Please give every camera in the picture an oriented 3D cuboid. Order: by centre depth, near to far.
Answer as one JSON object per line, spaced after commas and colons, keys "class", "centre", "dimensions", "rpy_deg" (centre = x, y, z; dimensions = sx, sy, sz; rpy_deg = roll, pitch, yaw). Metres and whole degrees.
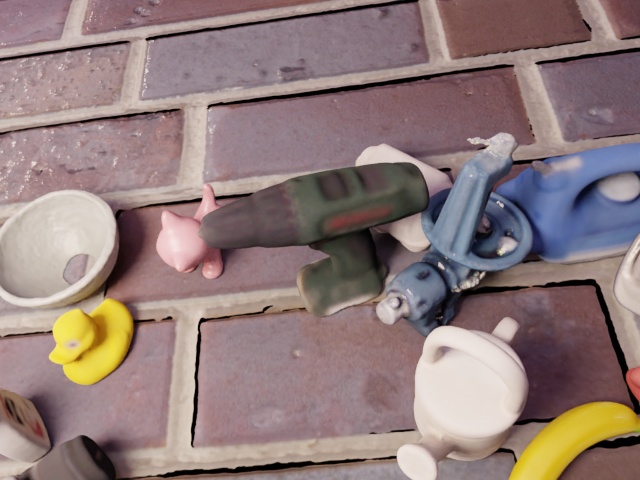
{"class": "camera", "centre": [-0.272, 0.272, 0.564], "dimensions": [0.137, 0.101, 0.142], "rpy_deg": [-39, 61, -14]}

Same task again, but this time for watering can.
{"class": "watering can", "centre": [0.135, 0.141, 0.525], "dimensions": [0.100, 0.194, 0.173], "rpy_deg": [10, 61, 15]}

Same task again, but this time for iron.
{"class": "iron", "centre": [0.342, -0.064, 0.647], "dimensions": [0.258, 0.142, 0.118], "rpy_deg": [-11, 58, 2]}

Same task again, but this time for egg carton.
{"class": "egg carton", "centre": [0.096, -0.054, 0.721], "dimensions": [0.150, 0.069, 0.107], "rpy_deg": [31, 68, 24]}

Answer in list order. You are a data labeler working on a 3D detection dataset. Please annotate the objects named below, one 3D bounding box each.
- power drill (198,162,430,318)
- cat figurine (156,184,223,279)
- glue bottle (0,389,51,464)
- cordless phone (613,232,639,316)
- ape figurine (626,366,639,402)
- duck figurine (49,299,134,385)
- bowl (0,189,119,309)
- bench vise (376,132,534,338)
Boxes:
{"class": "power drill", "centre": [0.006, 0.002, 0.619], "dimensions": [0.229, 0.209, 0.075], "rpy_deg": [-21, 58, -4]}
{"class": "cat figurine", "centre": [-0.154, -0.009, 0.704], "dimensions": [0.067, 0.118, 0.128], "rpy_deg": [13, 62, 16]}
{"class": "glue bottle", "centre": [-0.345, 0.179, 0.589], "dimensions": [0.037, 0.173, 0.078], "rpy_deg": [-39, 61, -14]}
{"class": "cordless phone", "centre": [0.389, 0.022, 0.562], "dimensions": [0.147, 0.185, 0.094], "rpy_deg": [23, 66, 21]}
{"class": "ape figurine", "centre": [0.346, 0.133, 0.557], "dimensions": [0.077, 0.092, 0.076], "rpy_deg": [4, 60, 11]}
{"class": "duck figurine", "centre": [-0.272, 0.109, 0.670], "dimensions": [0.077, 0.086, 0.105], "rpy_deg": [20, 64, 19]}
{"class": "bowl", "centre": [-0.328, 0.022, 0.737], "dimensions": [0.167, 0.075, 0.167], "rpy_deg": [-4, 59, 7]}
{"class": "bench vise", "centre": [0.149, 0.005, 0.589], "dimensions": [0.121, 0.220, 0.208], "rpy_deg": [23, 65, 21]}
